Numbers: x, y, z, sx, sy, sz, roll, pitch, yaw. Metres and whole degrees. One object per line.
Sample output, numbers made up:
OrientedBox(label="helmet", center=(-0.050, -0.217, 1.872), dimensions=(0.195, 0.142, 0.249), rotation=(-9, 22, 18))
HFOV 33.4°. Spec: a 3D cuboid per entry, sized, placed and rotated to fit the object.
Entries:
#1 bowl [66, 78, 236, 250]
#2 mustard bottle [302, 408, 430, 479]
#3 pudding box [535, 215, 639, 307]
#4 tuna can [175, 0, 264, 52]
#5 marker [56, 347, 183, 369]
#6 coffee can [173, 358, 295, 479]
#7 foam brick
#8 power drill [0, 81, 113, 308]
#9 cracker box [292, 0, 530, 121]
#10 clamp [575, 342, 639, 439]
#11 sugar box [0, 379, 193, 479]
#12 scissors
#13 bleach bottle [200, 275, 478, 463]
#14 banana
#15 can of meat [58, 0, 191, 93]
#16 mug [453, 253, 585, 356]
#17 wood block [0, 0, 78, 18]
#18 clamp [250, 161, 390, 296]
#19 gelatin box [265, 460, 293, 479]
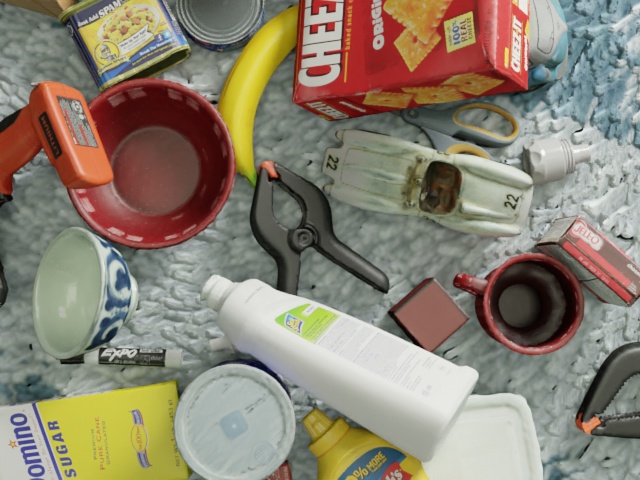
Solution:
OrientedBox(label="bowl", center=(-0.160, -0.070, 1.018), dimensions=(0.162, 0.055, 0.162), rotation=(0, 86, -1))
OrientedBox(label="mustard bottle", center=(0.054, 0.224, 0.940), dimensions=(0.096, 0.058, 0.191), rotation=(-42, 88, -3))
OrientedBox(label="pudding box", center=(0.253, 0.019, 0.994), dimensions=(0.090, 0.113, 0.039), rotation=(42, 89, 1))
OrientedBox(label="tuna can", center=(-0.097, -0.228, 1.040), dimensions=(0.086, 0.034, 0.086), rotation=(0, 85, -1))
OrientedBox(label="marker", center=(-0.193, 0.112, 1.023), dimensions=(0.121, 0.020, 0.020), rotation=(2, 86, -1))
OrientedBox(label="coffee can", center=(-0.074, 0.160, 0.962), dimensions=(0.103, 0.140, 0.103), rotation=(0, 86, -2))
OrientedBox(label="foam brick", center=(0.101, 0.071, 1.005), dimensions=(0.051, 0.078, 0.053), rotation=(-41, 87, -3))
OrientedBox(label="power drill", center=(-0.282, -0.045, 0.978), dimensions=(0.188, 0.057, 0.184), rotation=(-26, 81, 22))
OrientedBox(label="cracker box", center=(0.080, -0.205, 0.962), dimensions=(0.214, 0.072, 0.164), rotation=(-4, 77, 36))
OrientedBox(label="clamp", center=(0.346, 0.136, 1.026), dimensions=(0.210, 0.036, 0.164), rotation=(-37, 88, -1))
OrientedBox(label="sugar box", center=(-0.214, 0.190, 1.004), dimensions=(0.176, 0.048, 0.093), rotation=(-9, 86, -3))
OrientedBox(label="scissors", center=(0.095, -0.104, 1.047), dimensions=(0.201, 0.016, 0.096), rotation=(6, 86, -1))
OrientedBox(label="bleach bottle", center=(0.009, 0.098, 0.951), dimensions=(0.251, 0.102, 0.068), rotation=(28, 118, 14))
OrientedBox(label="banana", center=(-0.058, -0.150, 1.038), dimensions=(0.069, 0.037, 0.198), rotation=(20, 88, -28))
OrientedBox(label="can of meat", center=(-0.185, -0.197, 1.026), dimensions=(0.102, 0.057, 0.084), rotation=(-27, 89, -3))
OrientedBox(label="mug", center=(0.181, 0.057, 1.005), dimensions=(0.117, 0.081, 0.093), rotation=(17, 86, -1))
OrientedBox(label="wood block", center=(-0.256, -0.328, 1.016), dimensions=(0.090, 0.091, 0.206), rotation=(16, 85, -1))
OrientedBox(label="clamp", center=(-0.007, 0.001, 1.020), dimensions=(0.120, 0.039, 0.171), rotation=(-17, 92, -19))
OrientedBox(label="gelatin box", center=(-0.058, 0.260, 1.011), dimensions=(0.073, 0.030, 0.089), rotation=(-10, 86, -2))
